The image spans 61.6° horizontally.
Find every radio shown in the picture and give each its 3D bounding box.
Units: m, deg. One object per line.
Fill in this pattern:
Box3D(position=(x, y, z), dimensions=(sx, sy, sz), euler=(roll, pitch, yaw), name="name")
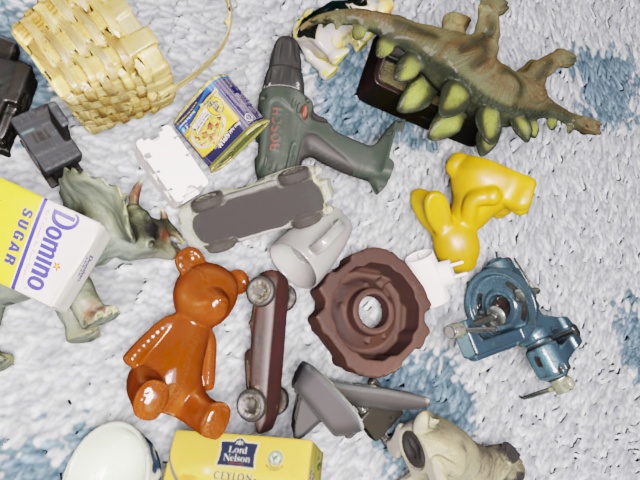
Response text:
Box3D(position=(0.183, -0.248, 0.850), dimensions=(0.229, 0.073, 0.131), euler=(18, 76, -18), name="radio")

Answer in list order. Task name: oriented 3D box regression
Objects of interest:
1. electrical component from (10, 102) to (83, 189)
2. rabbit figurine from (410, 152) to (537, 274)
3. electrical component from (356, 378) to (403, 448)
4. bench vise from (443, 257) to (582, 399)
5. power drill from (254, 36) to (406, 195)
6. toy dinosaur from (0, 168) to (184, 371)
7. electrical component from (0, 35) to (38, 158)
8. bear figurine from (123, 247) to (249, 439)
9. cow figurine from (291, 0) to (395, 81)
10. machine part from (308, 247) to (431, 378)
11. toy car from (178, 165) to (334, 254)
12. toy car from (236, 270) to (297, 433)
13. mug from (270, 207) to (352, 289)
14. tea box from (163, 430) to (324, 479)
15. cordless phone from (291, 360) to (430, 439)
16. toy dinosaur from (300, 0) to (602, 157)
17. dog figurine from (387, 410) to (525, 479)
Box3D(position=(-0.311, -0.112, 0.617), dimensions=(0.048, 0.119, 0.074), euler=(-35, 97, -23), name="electrical component")
Box3D(position=(0.222, -0.036, 0.813), dimensions=(0.162, 0.122, 0.173), euler=(21, 93, -14), name="rabbit figurine")
Box3D(position=(0.085, 0.245, 0.760), dimensions=(0.063, 0.021, 0.094), euler=(-38, 95, -23), name="electrical component")
Box3D(position=(0.273, 0.134, 0.786), dimensions=(0.240, 0.129, 0.223), euler=(-6, 75, -39), name="bench vise")
Box3D(position=(0.012, -0.162, 0.759), dimensions=(0.207, 0.086, 0.232), euler=(16, 79, -13), name="power drill")
Box3D(position=(-0.349, 0.038, 0.585), dimensions=(0.405, 0.131, 0.192), euler=(-16, 75, -18), name="toy dinosaur")
Box3D(position=(-0.404, -0.179, 0.626), dimensions=(0.115, 0.058, 0.134), euler=(16, 76, -20), name="electrical component")
Box3D(position=(-0.145, 0.113, 0.641), dimensions=(0.120, 0.132, 0.196), euler=(34, 75, -31), name="bear figurine")
Box3D(position=(0.036, -0.330, 0.815), dimensions=(0.098, 0.068, 0.167), euler=(44, 68, -3), name="cow figurine")
Box3D(position=(0.070, 0.101, 0.760), dimensions=(0.179, 0.056, 0.179), euler=(4, 78, -20), name="machine part")
Box3D(position=(-0.081, -0.040, 0.691), dimensions=(0.202, 0.056, 0.073), euler=(-16, 107, 1), name="toy car")
Box3D(position=(-0.070, 0.139, 0.686), dimensions=(0.053, 0.089, 0.202), euler=(2, 81, 16), name="toy car")
Box3D(position=(-0.001, -0.002, 0.728), dimensions=(0.081, 0.109, 0.107), euler=(43, 56, -1), name="mug")
Box3D(position=(-0.087, 0.276, 0.609), dimensions=(0.170, 0.068, 0.098), euler=(-2, 57, 14), name="tea box")
Box3D(position=(0.056, 0.203, 0.673), dimensions=(0.184, 0.146, 0.088), euler=(6, 77, -4), name="cordless phone")
Box3D(position=(0.206, -0.241, 0.767), dimensions=(0.471, 0.105, 0.198), euler=(24, 77, -10), name="toy dinosaur")
Box3D(position=(0.202, 0.291, 0.737), dimensions=(0.190, 0.121, 0.172), euler=(-11, 122, -26), name="dog figurine")
